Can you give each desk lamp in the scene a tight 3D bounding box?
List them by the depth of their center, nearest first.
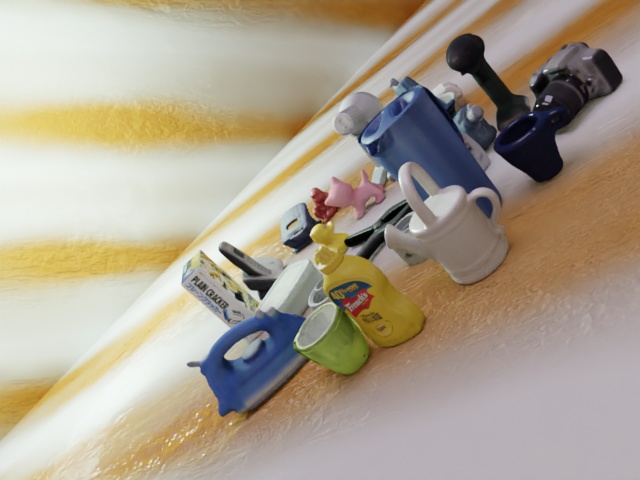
[{"bbox_3d":[0.124,-0.266,1.475,0.117,0.214,0.203,-35,20,30],"label":"desk lamp"}]

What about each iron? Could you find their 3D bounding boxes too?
[{"bbox_3d":[-0.118,0.202,1.069,0.258,0.141,0.118,-43,17,7],"label":"iron"}]

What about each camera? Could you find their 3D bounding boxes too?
[{"bbox_3d":[0.412,-0.262,0.988,0.137,0.101,0.143,-49,17,-12],"label":"camera"}]

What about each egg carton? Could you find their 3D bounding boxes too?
[{"bbox_3d":[0.303,-0.343,1.486,0.150,0.069,0.107,-39,18,18],"label":"egg carton"}]

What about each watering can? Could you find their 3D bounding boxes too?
[{"bbox_3d":[0.173,-0.029,0.840,0.173,0.194,0.101,-40,18,14],"label":"watering can"}]

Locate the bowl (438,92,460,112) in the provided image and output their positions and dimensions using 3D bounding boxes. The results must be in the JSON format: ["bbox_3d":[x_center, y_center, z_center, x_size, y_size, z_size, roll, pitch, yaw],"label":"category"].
[{"bbox_3d":[0.276,-0.272,1.373,0.167,0.075,0.167,-40,18,16],"label":"bowl"}]

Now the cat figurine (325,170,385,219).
[{"bbox_3d":[0.077,-0.117,1.399,0.127,0.118,0.067,-40,18,16],"label":"cat figurine"}]

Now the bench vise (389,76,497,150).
[{"bbox_3d":[0.249,-0.268,1.174,0.207,0.220,0.122,-21,29,53],"label":"bench vise"}]

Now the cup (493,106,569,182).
[{"bbox_3d":[0.343,-0.145,0.886,0.117,0.095,0.092,-33,21,33],"label":"cup"}]

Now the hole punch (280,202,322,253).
[{"bbox_3d":[-0.059,-0.035,1.572,0.108,0.091,0.101,-36,19,27],"label":"hole punch"}]

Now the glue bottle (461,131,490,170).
[{"bbox_3d":[0.244,-0.184,1.072,0.078,0.173,0.037,-51,18,-19],"label":"glue bottle"}]

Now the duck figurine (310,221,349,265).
[{"bbox_3d":[0.012,0.005,1.322,0.105,0.086,0.077,-51,18,-20],"label":"duck figurine"}]

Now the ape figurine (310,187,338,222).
[{"bbox_3d":[0.006,-0.107,1.585,0.077,0.092,0.076,-33,21,33],"label":"ape figurine"}]

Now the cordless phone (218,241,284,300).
[{"bbox_3d":[-0.183,0.053,1.494,0.094,0.185,0.147,-42,17,8],"label":"cordless phone"}]

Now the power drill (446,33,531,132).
[{"bbox_3d":[0.328,-0.324,1.143,0.075,0.209,0.229,-35,20,29],"label":"power drill"}]
